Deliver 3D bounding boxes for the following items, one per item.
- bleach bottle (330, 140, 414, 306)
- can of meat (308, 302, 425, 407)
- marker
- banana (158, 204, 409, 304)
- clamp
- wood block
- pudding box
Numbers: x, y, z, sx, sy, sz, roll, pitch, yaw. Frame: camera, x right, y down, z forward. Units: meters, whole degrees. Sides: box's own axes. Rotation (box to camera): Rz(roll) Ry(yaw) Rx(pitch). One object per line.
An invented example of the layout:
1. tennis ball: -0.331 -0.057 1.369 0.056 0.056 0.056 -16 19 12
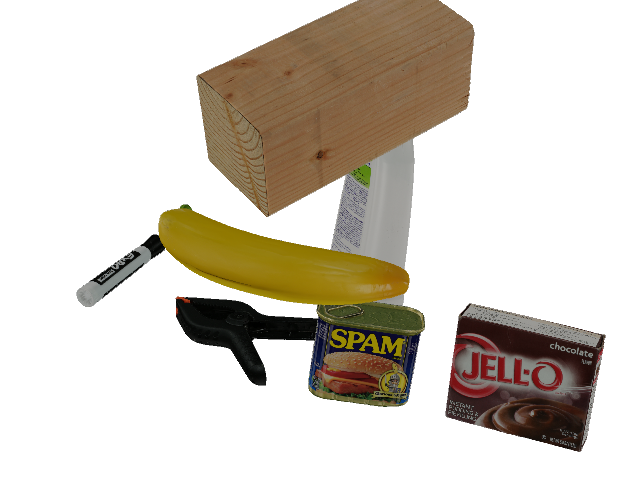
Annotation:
1. bleach bottle: 0.064 -0.056 1.155 0.068 0.251 0.103 -2 22 -27
2. can of meat: 0.041 0.106 1.008 0.102 0.084 0.057 8 19 -1
3. marker: -0.178 0.025 0.974 0.020 0.020 0.121 0 24 28
4. banana: -0.040 0.008 0.695 0.198 0.037 0.069 19 36 32
5. clamp: -0.097 0.109 1.257 0.210 0.036 0.164 13 23 27
6. wood block: 0.015 -0.118 0.857 0.205 0.091 0.090 -29 53 -23
7. pudding box: 0.160 0.106 0.841 0.114 0.090 0.039 11 21 18
